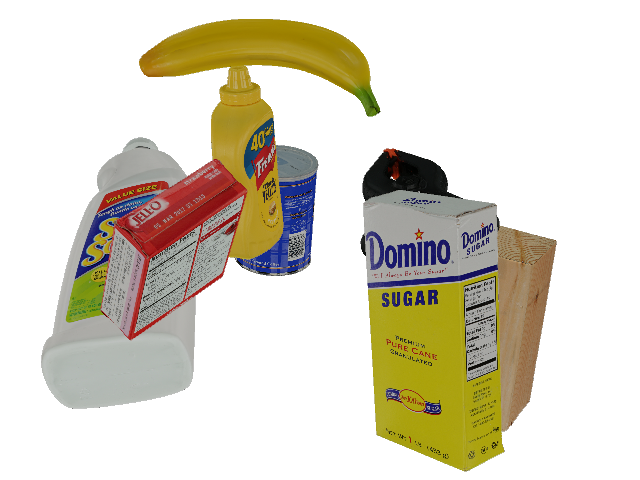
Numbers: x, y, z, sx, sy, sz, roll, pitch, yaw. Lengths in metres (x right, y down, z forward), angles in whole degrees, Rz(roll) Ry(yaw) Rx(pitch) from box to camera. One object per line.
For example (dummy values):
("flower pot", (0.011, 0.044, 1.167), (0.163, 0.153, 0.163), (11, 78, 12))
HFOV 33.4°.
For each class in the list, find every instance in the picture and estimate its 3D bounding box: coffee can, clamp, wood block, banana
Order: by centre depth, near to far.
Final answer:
("banana", (-0.044, -0.149, 0.859), (0.198, 0.069, 0.037), (10, -36, 6))
("clamp", (0.093, -0.038, 0.970), (0.120, 0.039, 0.171), (-1, 33, 0))
("wood block", (0.198, 0.097, 1.209), (0.090, 0.206, 0.090), (16, 24, 25))
("coffee can", (-0.058, -0.040, 1.380), (0.103, 0.140, 0.103), (3, 28, -2))

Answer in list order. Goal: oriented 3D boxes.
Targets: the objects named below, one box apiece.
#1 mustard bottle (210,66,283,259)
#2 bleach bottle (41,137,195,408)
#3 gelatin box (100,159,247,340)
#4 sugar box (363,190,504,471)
("mustard bottle", (-0.077, -0.084, 1.092), (0.058, 0.192, 0.096), (7, 27, 21))
("bleach bottle", (-0.145, 0.007, 0.801), (0.102, 0.068, 0.251), (-8, 41, -1))
("gelatin box", (-0.082, 0.005, 0.586), (0.073, 0.030, 0.089), (-37, -19, -34))
("sugar box", (0.076, 0.058, 0.728), (0.048, 0.176, 0.094), (-17, 18, -37))
